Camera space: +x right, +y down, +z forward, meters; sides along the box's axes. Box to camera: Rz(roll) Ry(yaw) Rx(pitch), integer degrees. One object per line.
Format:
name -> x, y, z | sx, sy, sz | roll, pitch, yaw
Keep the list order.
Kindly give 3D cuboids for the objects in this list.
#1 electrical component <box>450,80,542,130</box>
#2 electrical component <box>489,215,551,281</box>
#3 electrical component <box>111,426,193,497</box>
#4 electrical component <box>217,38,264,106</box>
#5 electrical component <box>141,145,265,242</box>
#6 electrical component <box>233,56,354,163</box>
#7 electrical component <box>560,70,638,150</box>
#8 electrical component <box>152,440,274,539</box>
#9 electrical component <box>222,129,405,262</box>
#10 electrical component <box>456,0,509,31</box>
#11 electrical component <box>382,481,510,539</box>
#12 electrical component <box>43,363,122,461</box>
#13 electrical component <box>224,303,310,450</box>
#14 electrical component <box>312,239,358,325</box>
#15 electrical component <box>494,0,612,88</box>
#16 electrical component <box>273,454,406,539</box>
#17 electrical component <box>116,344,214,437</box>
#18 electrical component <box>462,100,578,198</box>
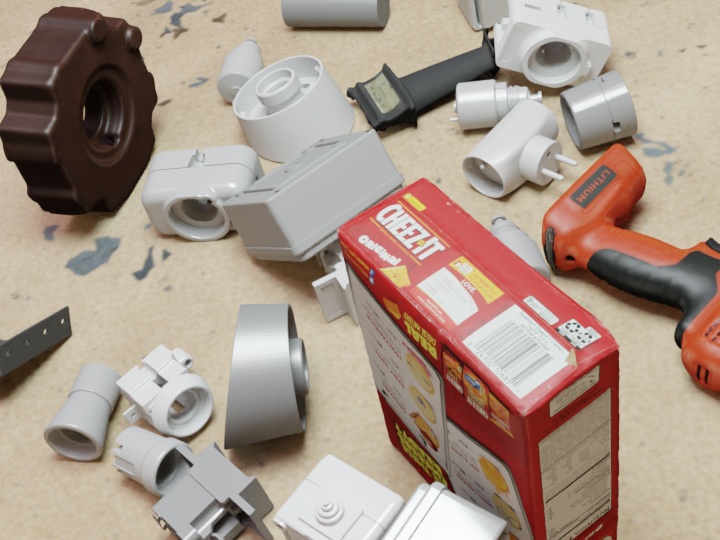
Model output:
electrical component -> 0.116, -0.143, 0.922 | 0.078, 0.040, 0.040 | -4, 49, 12
electrical component -> 0.114, -0.011, 0.806 | 0.040, 0.040, 0.078 | -16, 47, 1
electrical component -> -0.146, 0.133, 0.752 | 0.046, 0.040, 0.040 | 16, 55, 33
electrical component -> -0.111, -0.193, 1.030 | 0.040, 0.040, 0.078 | -3, 49, 13
electrical component -> -0.133, -0.064, 0.912 | 0.095, 0.053, 0.059 | -4, 49, 12
electrical component -> -0.062, -0.146, 0.975 | 0.099, 0.064, 0.099 | -18, 39, 16
electrical component -> 0.194, -0.129, 0.880 | 0.047, 0.055, 0.055 | -19, 47, 3
electrical component -> -0.100, 0.157, 0.716 | 0.064, 0.042, 0.081 | -42, 51, -20
electrical component -> -0.038, -0.058, 0.844 | 0.109, 0.056, 0.109 | -36, 16, -20
electrical component -> 0.141, -0.276, 1.018 | 0.096, 0.061, 0.061 | -19, 47, -1
electrical component -> 0.037, 0.193, 0.601 | 0.056, 0.108, 0.108 | 23, 59, 28
electrical component -> -0.201, 0.102, 0.794 | 0.044, 0.044, 0.065 | 0, 45, 15
electrical component -> -0.069, 0.072, 0.748 | 0.064, 0.099, 0.099 | -7, 48, 1
electrical component -> 0.000, 0.000, 0.828 | 0.081, 0.042, 0.063 | -26, 44, -9
electrical component -> 0.166, -0.196, 0.928 | 0.089, 0.050, 0.055 | 12, 48, -11
electrical component -> -0.004, 0.157, 0.652 | 0.062, 0.096, 0.061 | 25, 59, 32
electrical component -> -0.139, 0.091, 0.783 | 0.066, 0.048, 0.055 | -42, 44, -21
electrical component -> 0.137, -0.092, 0.870 | 0.079, 0.043, 0.077 | 28, 61, 33
